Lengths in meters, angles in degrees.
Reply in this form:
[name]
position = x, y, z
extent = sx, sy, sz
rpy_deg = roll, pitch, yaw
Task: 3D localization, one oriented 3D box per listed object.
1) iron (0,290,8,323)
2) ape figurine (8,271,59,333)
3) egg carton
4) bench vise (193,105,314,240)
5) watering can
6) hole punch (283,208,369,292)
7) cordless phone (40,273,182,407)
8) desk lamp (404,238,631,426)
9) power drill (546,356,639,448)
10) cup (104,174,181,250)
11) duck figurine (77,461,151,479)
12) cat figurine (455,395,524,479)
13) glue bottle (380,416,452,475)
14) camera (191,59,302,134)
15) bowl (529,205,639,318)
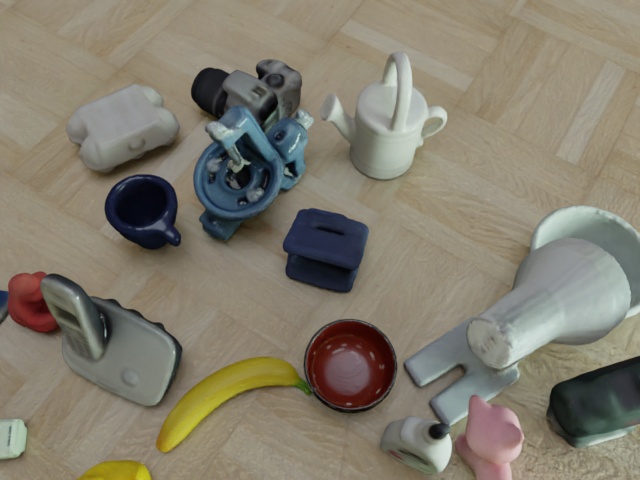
[iron]
position = -0.507, 0.103, 0.662
extent = 0.259, 0.141, 0.118
rpy_deg = -30, 68, -17
[ape figurine]
position = -0.356, 0.072, 0.714
extent = 0.076, 0.092, 0.078
rpy_deg = -1, 63, -4
[egg carton]
position = -0.291, -0.165, 0.851
extent = 0.150, 0.069, 0.107
rpy_deg = -30, 68, -17
[bench vise]
position = -0.094, -0.123, 0.756
extent = 0.121, 0.220, 0.207
rpy_deg = 20, 64, 8
[watering can]
position = 0.092, -0.176, 0.808
extent = 0.173, 0.194, 0.100
rpy_deg = -21, 66, -13
[hole punch]
position = 0.007, 0.003, 0.769
extent = 0.108, 0.091, 0.101
rpy_deg = 14, 63, 4
[cordless phone]
position = -0.238, 0.110, 0.648
extent = 0.147, 0.185, 0.094
rpy_deg = 21, 64, 8
[desk lamp]
position = 0.221, 0.108, 0.658
extent = 0.203, 0.213, 0.117
rpy_deg = -29, 68, -16
[power drill]
position = 0.352, 0.170, 0.636
extent = 0.230, 0.208, 0.075
rpy_deg = -13, 64, -9
[cup]
position = -0.221, -0.020, 0.766
extent = 0.117, 0.095, 0.092
rpy_deg = 40, 68, 16
[duck figurine]
position = -0.239, 0.277, 0.618
extent = 0.105, 0.086, 0.077
rpy_deg = -23, 66, -14
[cat figurine]
position = 0.197, 0.243, 0.642
extent = 0.067, 0.118, 0.128
rpy_deg = -2, 63, -4
[glue bottle]
position = 0.113, 0.217, 0.619
extent = 0.078, 0.173, 0.037
rpy_deg = 22, 64, 8
[camera]
position = -0.117, -0.225, 0.874
extent = 0.136, 0.101, 0.143
rpy_deg = 31, 66, 12
[bowl]
position = 0.356, 0.041, 0.778
extent = 0.167, 0.075, 0.167
rpy_deg = 1, 63, -2
